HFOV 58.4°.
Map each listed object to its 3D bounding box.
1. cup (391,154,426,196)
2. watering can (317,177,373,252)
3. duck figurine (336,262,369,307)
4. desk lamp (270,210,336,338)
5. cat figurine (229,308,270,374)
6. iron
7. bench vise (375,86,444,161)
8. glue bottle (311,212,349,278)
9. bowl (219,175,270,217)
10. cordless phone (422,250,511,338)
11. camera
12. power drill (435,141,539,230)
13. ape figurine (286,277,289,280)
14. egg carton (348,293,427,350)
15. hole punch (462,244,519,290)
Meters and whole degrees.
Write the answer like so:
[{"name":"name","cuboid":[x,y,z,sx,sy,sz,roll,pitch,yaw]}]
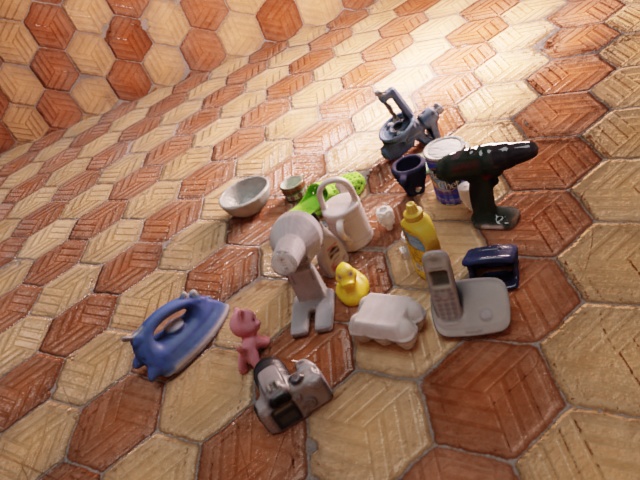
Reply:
[{"name":"cup","cuboid":[0.237,-0.154,1.488,0.091,0.095,0.118,-4,40,28]},{"name":"watering can","cuboid":[0.053,-0.077,1.411,0.101,0.194,0.172,-26,34,-1]},{"name":"duck figurine","cuboid":[0.063,0.086,1.284,0.077,0.086,0.104,-19,35,9]},{"name":"desk lamp","cuboid":[-0.042,0.067,1.261,0.117,0.214,0.203,-15,36,14]},{"name":"cat figurine","cuboid":[-0.161,0.205,1.237,0.067,0.118,0.127,-16,35,13]},{"name":"iron","cuboid":[-0.333,0.197,1.333,0.118,0.142,0.259,17,52,44]},{"name":"bench vise","cuboid":[0.243,-0.360,1.647,0.208,0.220,0.121,-36,36,-16]},{"name":"glue bottle","cuboid":[0.012,0.005,1.346,0.037,0.173,0.078,12,49,41]},{"name":"bowl","cuboid":[-0.219,-0.120,1.743,0.167,0.075,0.167,-16,35,12]},{"name":"cordless phone","cuboid":[0.269,0.091,1.062,0.147,0.185,0.094,-11,37,20]},{"name":"camera","cuboid":[-0.071,0.273,1.105,0.143,0.101,0.136,-30,35,-8]},{"name":"power drill","cuboid":[0.376,-0.124,1.261,0.228,0.209,0.076,3,43,35]},{"name":"ape figurine","cuboid":[-0.060,0.054,1.398,0.076,0.092,0.077,-20,35,8]},{"name":"egg carton","cuboid":[0.136,0.163,1.153,0.149,0.070,0.107,2,43,34]},{"name":"hole punch","cuboid":[0.346,0.042,1.163,0.108,0.091,0.101,-7,38,24]}]
